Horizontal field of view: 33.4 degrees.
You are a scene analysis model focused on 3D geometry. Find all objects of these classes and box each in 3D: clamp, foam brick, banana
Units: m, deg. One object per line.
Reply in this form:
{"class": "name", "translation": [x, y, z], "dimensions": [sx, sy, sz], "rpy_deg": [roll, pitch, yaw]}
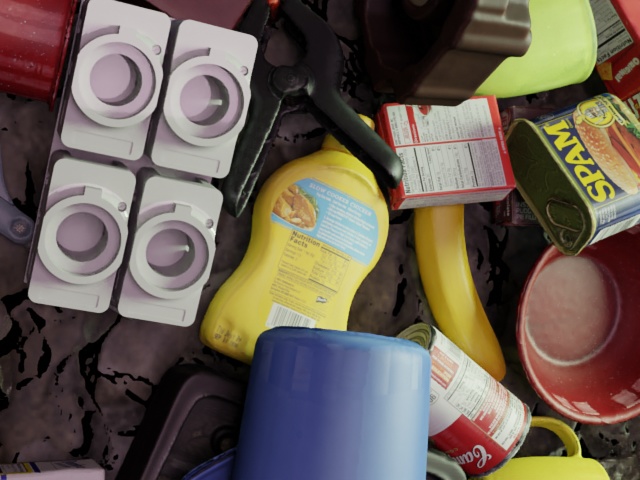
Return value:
{"class": "clamp", "translation": [-0.027, -0.094, 0.720], "dimensions": [0.120, 0.039, 0.171], "rpy_deg": [-16, 67, -12]}
{"class": "foam brick", "translation": [-0.092, -0.164, 0.716], "dimensions": [0.078, 0.053, 0.051], "rpy_deg": [31, 79, -16]}
{"class": "banana", "translation": [0.103, 0.011, 0.795], "dimensions": [0.069, 0.037, 0.198], "rpy_deg": [-4, 91, -19]}

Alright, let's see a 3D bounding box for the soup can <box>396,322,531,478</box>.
{"class": "soup can", "translation": [0.094, 0.115, 0.774], "dimensions": [0.102, 0.069, 0.068], "rpy_deg": [41, 76, -15]}

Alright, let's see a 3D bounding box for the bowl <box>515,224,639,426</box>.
{"class": "bowl", "translation": [0.209, 0.057, 0.819], "dimensions": [0.162, 0.055, 0.162], "rpy_deg": [-2, 96, -20]}

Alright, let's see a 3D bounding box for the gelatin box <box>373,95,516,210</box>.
{"class": "gelatin box", "translation": [0.088, -0.062, 0.762], "dimensions": [0.089, 0.030, 0.073], "rpy_deg": [-6, 73, -12]}

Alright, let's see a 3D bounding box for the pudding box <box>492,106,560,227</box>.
{"class": "pudding box", "translation": [0.189, -0.055, 0.827], "dimensions": [0.113, 0.039, 0.090], "rpy_deg": [1, 88, -21]}

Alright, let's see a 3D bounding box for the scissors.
{"class": "scissors", "translation": [-0.195, -0.028, 0.694], "dimensions": [0.201, 0.016, 0.096], "rpy_deg": [25, 81, -19]}

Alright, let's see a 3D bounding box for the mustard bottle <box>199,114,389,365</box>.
{"class": "mustard bottle", "translation": [-0.005, 0.001, 0.743], "dimensions": [0.096, 0.058, 0.191], "rpy_deg": [25, 81, -17]}

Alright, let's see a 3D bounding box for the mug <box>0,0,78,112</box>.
{"class": "mug", "translation": [-0.194, -0.144, 0.662], "dimensions": [0.081, 0.093, 0.117], "rpy_deg": [12, 69, -15]}

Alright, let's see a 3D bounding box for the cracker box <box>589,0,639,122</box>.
{"class": "cracker box", "translation": [0.267, -0.212, 0.822], "dimensions": [0.164, 0.072, 0.214], "rpy_deg": [-28, 87, -19]}

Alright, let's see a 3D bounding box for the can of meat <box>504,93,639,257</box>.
{"class": "can of meat", "translation": [0.193, -0.050, 0.764], "dimensions": [0.083, 0.057, 0.102], "rpy_deg": [-21, 67, -22]}

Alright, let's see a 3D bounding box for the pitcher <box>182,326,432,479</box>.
{"class": "pitcher", "translation": [-0.010, 0.176, 0.634], "dimensions": [0.149, 0.145, 0.243], "rpy_deg": [12, 80, -32]}

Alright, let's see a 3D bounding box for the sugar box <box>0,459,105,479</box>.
{"class": "sugar box", "translation": [-0.226, 0.189, 0.665], "dimensions": [0.176, 0.048, 0.093], "rpy_deg": [2, 89, -24]}
